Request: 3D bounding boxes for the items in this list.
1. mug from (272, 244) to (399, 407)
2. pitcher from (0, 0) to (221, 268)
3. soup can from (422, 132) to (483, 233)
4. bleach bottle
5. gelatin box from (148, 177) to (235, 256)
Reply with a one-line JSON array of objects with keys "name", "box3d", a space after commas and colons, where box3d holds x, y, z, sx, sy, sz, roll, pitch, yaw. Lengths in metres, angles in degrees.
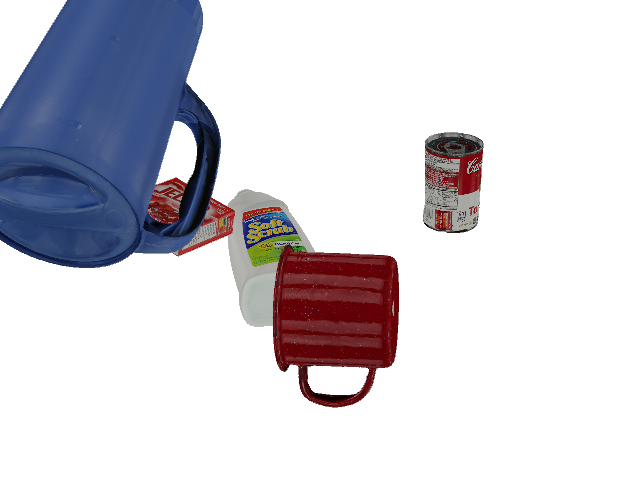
[{"name": "mug", "box3d": [0.013, 0.062, 0.772, 0.081, 0.117, 0.093, 2, -4, 9]}, {"name": "pitcher", "box3d": [-0.161, -0.104, 0.829, 0.145, 0.242, 0.149, -6, -41, 24]}, {"name": "soup can", "box3d": [0.155, -0.068, 1.256, 0.068, 0.102, 0.068, 0, 27, 0]}, {"name": "bleach bottle", "box3d": [-0.068, 0.005, 1.238, 0.102, 0.068, 0.251, -7, 29, -14]}, {"name": "gelatin box", "box3d": [-0.140, -0.025, 1.042, 0.089, 0.030, 0.073, 30, 36, 32]}]
